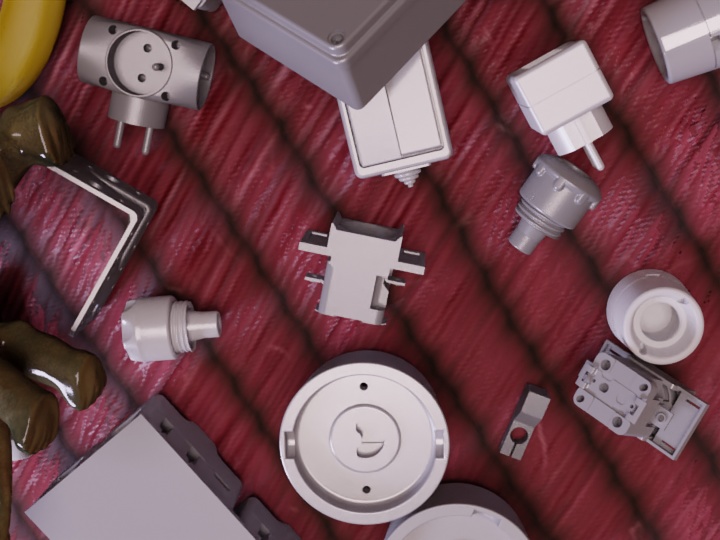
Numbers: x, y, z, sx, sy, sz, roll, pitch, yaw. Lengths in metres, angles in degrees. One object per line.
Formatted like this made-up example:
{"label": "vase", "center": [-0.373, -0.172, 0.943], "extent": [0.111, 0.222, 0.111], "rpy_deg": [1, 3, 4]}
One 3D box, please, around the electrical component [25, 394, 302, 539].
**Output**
{"label": "electrical component", "center": [-0.117, 0.189, 0.732], "extent": [0.105, 0.060, 0.186], "rpy_deg": [-40, 96, 10]}

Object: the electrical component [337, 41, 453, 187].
{"label": "electrical component", "center": [0.021, -0.097, 0.669], "extent": [0.062, 0.061, 0.096], "rpy_deg": [-13, 100, 6]}

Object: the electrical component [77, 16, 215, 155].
{"label": "electrical component", "center": [-0.139, -0.114, 0.683], "extent": [0.077, 0.044, 0.079], "rpy_deg": [14, 102, 1]}

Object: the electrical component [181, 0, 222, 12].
{"label": "electrical component", "center": [-0.083, -0.242, 0.646], "extent": [0.089, 0.061, 0.150], "rpy_deg": [39, 101, -4]}

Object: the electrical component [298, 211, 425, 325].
{"label": "electrical component", "center": [0.000, 0.000, 0.699], "extent": [0.081, 0.042, 0.063], "rpy_deg": [11, 105, 2]}

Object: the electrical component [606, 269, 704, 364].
{"label": "electrical component", "center": [0.190, 0.031, 0.690], "extent": [0.055, 0.047, 0.055], "rpy_deg": [1, 101, 3]}

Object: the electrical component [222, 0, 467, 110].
{"label": "electrical component", "center": [-0.009, -0.165, 0.622], "extent": [0.109, 0.056, 0.108], "rpy_deg": [36, 76, 27]}

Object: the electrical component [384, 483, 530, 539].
{"label": "electrical component", "center": [0.065, 0.196, 0.722], "extent": [0.108, 0.060, 0.108], "rpy_deg": [1, 101, 3]}

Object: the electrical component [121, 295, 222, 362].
{"label": "electrical component", "center": [-0.124, 0.038, 0.712], "extent": [0.062, 0.043, 0.043], "rpy_deg": [-5, 101, 3]}

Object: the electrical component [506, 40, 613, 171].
{"label": "electrical component", "center": [0.130, -0.096, 0.660], "extent": [0.047, 0.065, 0.076], "rpy_deg": [-28, 98, 8]}

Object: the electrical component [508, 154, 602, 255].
{"label": "electrical component", "center": [0.119, -0.039, 0.683], "extent": [0.048, 0.048, 0.062], "rpy_deg": [33, 107, -3]}

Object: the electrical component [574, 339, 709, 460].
{"label": "electrical component", "center": [0.173, 0.081, 0.686], "extent": [0.081, 0.064, 0.042], "rpy_deg": [35, 104, 39]}

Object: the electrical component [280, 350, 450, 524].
{"label": "electrical component", "center": [0.004, 0.105, 0.708], "extent": [0.108, 0.060, 0.108], "rpy_deg": [1, 101, 3]}

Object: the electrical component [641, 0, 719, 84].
{"label": "electrical component", "center": [0.202, -0.145, 0.653], "extent": [0.047, 0.055, 0.055], "rpy_deg": [-21, 99, 11]}
